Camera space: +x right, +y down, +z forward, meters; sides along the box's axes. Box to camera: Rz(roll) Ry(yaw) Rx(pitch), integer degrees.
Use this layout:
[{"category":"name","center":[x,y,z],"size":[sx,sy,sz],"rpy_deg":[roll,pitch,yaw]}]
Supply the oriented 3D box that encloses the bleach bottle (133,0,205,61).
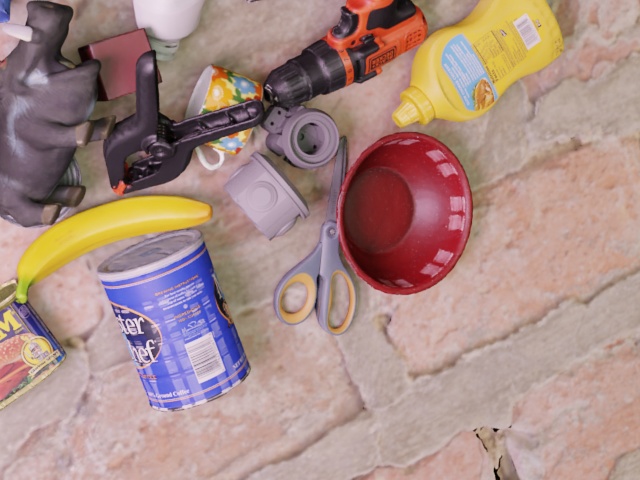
[{"category":"bleach bottle","center":[-0.109,-0.273,0.924],"size":[0.068,0.102,0.251],"rpy_deg":[31,126,16]}]

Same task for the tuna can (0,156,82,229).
[{"category":"tuna can","center":[-0.261,-0.055,0.963],"size":[0.086,0.034,0.086],"rpy_deg":[-3,99,-19]}]

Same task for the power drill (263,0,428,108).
[{"category":"power drill","center":[0.026,-0.217,0.972],"size":[0.184,0.057,0.188],"rpy_deg":[-32,152,-23]}]

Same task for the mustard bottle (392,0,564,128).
[{"category":"mustard bottle","center":[0.150,-0.176,1.075],"size":[0.191,0.058,0.096],"rpy_deg":[-38,113,-10]}]

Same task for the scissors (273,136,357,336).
[{"category":"scissors","center":[-0.007,0.001,1.071],"size":[0.096,0.016,0.202],"rpy_deg":[-10,102,-18]}]

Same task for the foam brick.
[{"category":"foam brick","center":[-0.179,-0.156,0.952],"size":[0.053,0.078,0.051],"rpy_deg":[-21,103,-16]}]

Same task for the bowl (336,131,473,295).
[{"category":"bowl","center":[0.073,-0.028,1.065],"size":[0.161,0.055,0.162],"rpy_deg":[-4,98,-29]}]

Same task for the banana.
[{"category":"banana","center":[-0.197,-0.003,0.980],"size":[0.197,0.070,0.037],"rpy_deg":[-27,150,-20]}]

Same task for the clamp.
[{"category":"clamp","center":[-0.145,-0.098,0.936],"size":[0.172,0.039,0.120],"rpy_deg":[-33,128,32]}]

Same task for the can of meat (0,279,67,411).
[{"category":"can of meat","center":[-0.293,0.100,0.966],"size":[0.102,0.057,0.084],"rpy_deg":[-35,111,-11]}]

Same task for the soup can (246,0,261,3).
[{"category":"soup can","center":[-0.051,-0.277,0.983],"size":[0.068,0.069,0.102],"rpy_deg":[-21,105,-15]}]

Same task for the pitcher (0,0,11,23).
[{"category":"pitcher","center":[-0.246,-0.306,0.887],"size":[0.242,0.145,0.149],"rpy_deg":[-43,122,-12]}]

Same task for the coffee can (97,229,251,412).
[{"category":"coffee can","center":[-0.134,0.073,0.992],"size":[0.102,0.103,0.140],"rpy_deg":[-23,106,-15]}]
